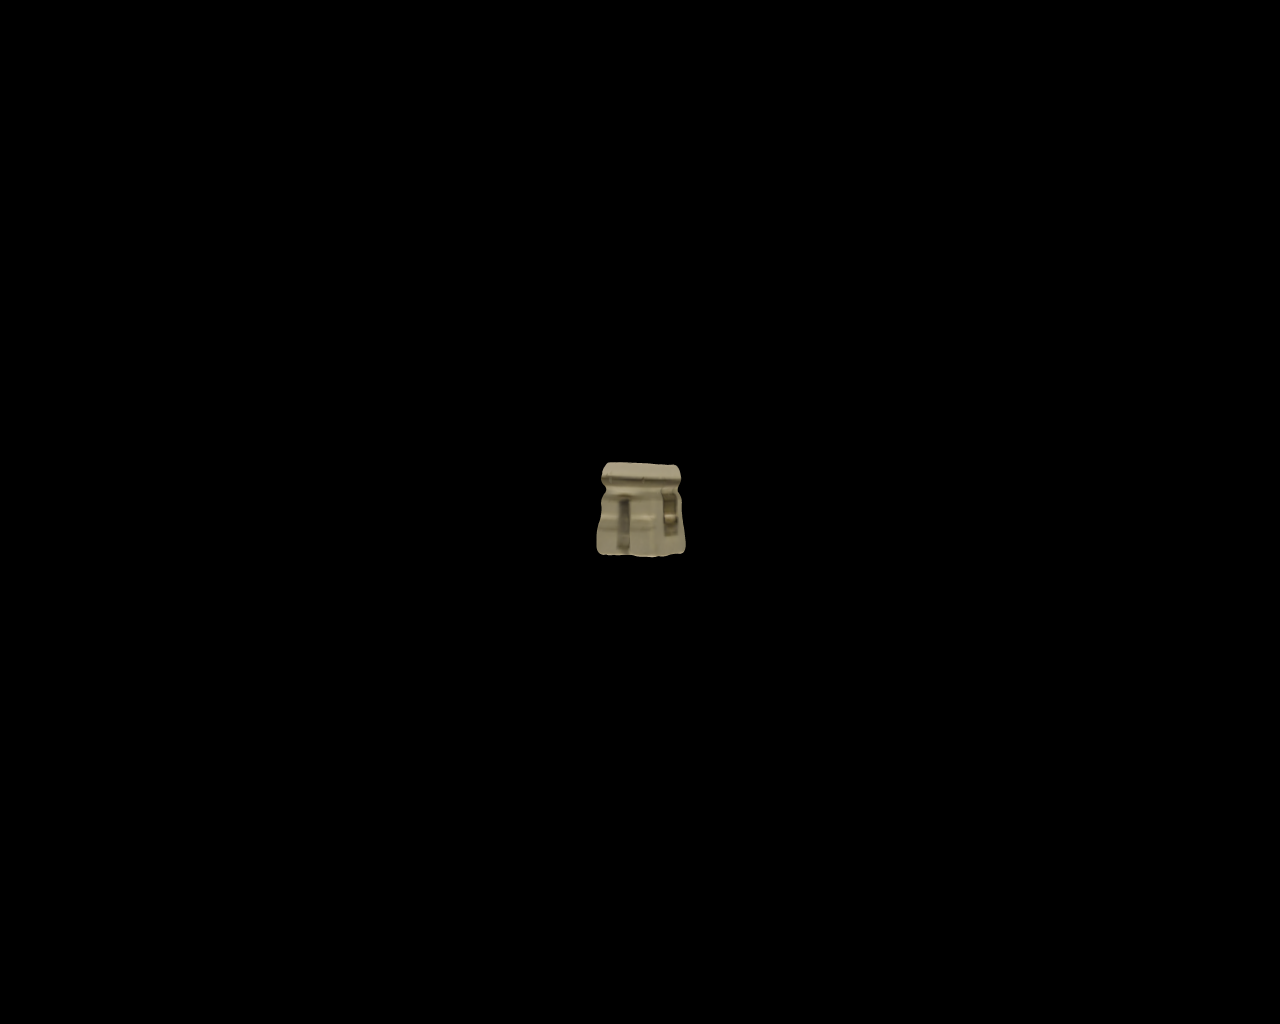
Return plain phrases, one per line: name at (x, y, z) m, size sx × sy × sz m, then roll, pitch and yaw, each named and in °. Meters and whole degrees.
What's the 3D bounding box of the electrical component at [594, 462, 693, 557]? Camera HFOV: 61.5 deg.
electrical component at (0.001, -0.003, 0.650) m, size 0.066 × 0.055 × 0.048 m, roll 1°, pitch 2°, yaw 34°
